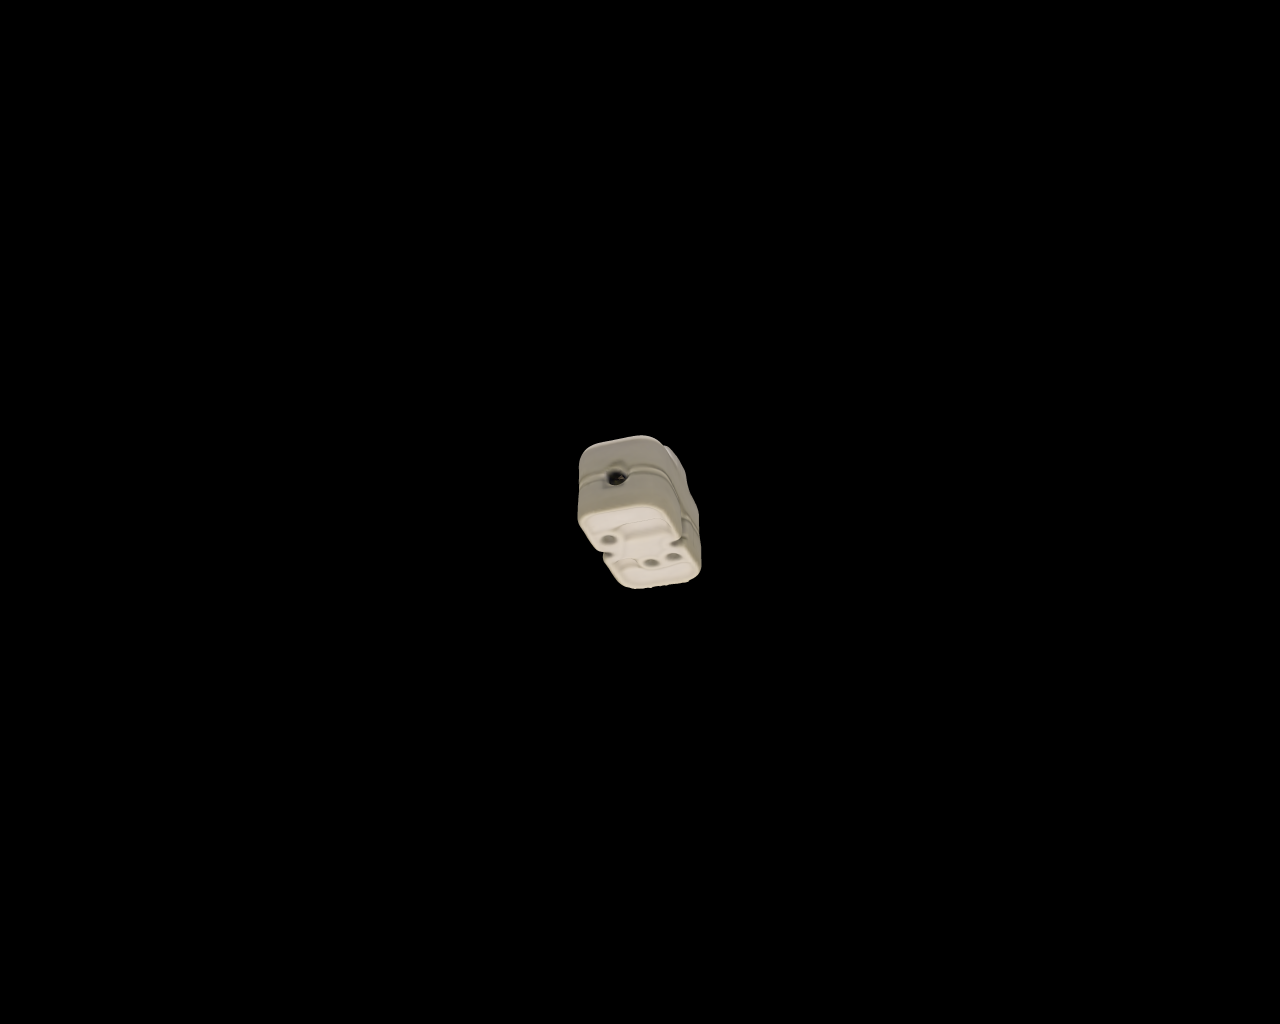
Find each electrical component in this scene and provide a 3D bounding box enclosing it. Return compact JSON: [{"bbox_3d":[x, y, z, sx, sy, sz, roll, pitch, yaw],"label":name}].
[{"bbox_3d":[0.001,-0.003,0.650,0.054,0.059,0.095,-10,-34,15],"label":"electrical component"}]
